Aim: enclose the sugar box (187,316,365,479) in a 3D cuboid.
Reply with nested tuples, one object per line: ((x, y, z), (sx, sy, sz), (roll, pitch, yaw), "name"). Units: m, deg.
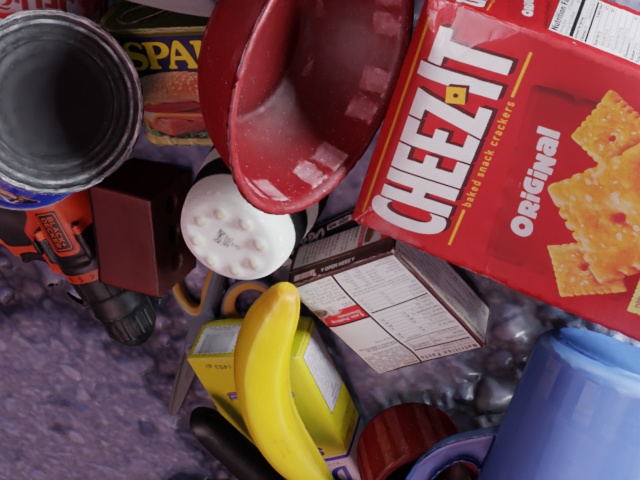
((-0.023, 0.133, 0.813), (0.093, 0.048, 0.176), (-4, 130, 26), "sugar box")

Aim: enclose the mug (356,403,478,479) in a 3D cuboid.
((0.081, 0.177, 0.777), (0.117, 0.081, 0.093), (32, 104, -17), "mug")

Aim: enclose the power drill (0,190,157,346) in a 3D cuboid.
((-0.229, 0.010, 0.809), (0.188, 0.057, 0.184), (-9, 119, 25), "power drill")

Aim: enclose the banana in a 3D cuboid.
((-0.025, 0.106, 0.727), (0.070, 0.037, 0.198), (-5, 125, 17), "banana")

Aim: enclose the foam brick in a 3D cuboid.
((-0.121, -0.009, 0.737), (0.051, 0.052, 0.078), (12, 121, 23), "foam brick")

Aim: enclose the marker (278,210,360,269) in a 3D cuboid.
((-0.005, 0.001, 0.728), (0.121, 0.020, 0.020), (-23, 115, 36), "marker")

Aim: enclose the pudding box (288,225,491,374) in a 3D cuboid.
((0.047, 0.038, 0.711), (0.090, 0.039, 0.113), (-20, 131, 33), "pudding box")

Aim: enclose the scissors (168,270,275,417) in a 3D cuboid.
((-0.077, 0.082, 0.827), (0.096, 0.016, 0.202), (15, 131, 12), "scissors")

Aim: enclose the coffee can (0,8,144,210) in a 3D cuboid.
((-0.172, -0.073, 0.645), (0.102, 0.102, 0.140), (45, 163, -15), "coffee can")

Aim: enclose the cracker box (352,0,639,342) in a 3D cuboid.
((0.141, -0.044, 0.592), (0.214, 0.072, 0.164), (23, 132, 6), "cracker box")

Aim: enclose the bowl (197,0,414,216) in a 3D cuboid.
((-0.015, -0.097, 0.573), (0.055, 0.161, 0.162), (27, 136, 27), "bowl")

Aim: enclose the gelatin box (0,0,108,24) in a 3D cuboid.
((-0.176, -0.163, 0.662), (0.089, 0.030, 0.073), (19, 132, 9), "gelatin box")

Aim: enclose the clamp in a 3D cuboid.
((-0.028, 0.202, 0.827), (0.210, 0.036, 0.165), (19, 140, 0), "clamp")

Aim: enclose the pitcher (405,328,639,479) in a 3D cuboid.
((0.142, 0.181, 0.682), (0.149, 0.145, 0.243), (12, 102, -29), "pitcher")

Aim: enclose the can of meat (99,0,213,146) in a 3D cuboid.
((-0.071, -0.106, 0.646), (0.102, 0.057, 0.084), (2, 130, 22), "can of meat")
